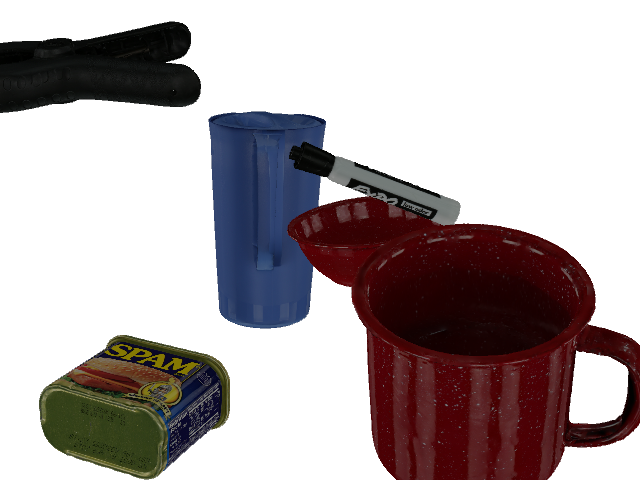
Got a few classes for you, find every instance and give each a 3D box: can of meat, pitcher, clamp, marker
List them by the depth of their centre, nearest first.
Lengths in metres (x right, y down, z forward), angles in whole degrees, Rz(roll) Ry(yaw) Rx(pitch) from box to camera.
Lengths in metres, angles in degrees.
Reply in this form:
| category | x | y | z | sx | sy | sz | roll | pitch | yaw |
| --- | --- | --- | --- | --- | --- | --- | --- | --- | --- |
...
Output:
| category | x | y | z | sx | sy | sz | roll | pitch | yaw |
| --- | --- | --- | --- | --- | --- | --- | --- | --- | --- |
| clamp | -0.155 | -0.109 | 0.664 | 0.171 | 0.039 | 0.120 | 0 | 21 | 0 |
| marker | 0.036 | -0.038 | 0.708 | 0.121 | 0.020 | 0.020 | 20 | -5 | -14 |
| can of meat | -0.125 | 0.111 | 0.720 | 0.102 | 0.057 | 0.083 | 11 | 21 | 22 |
| pitcher | -0.063 | -0.024 | 1.228 | 0.145 | 0.243 | 0.148 | 14 | 19 | 39 |

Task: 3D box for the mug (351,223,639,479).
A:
| category | x | y | z | sx | sy | sz | roll | pitch | yaw |
| --- | --- | --- | --- | --- | --- | --- | --- | --- | --- |
| mug | 0.072 | 0.053 | 0.428 | 0.117 | 0.081 | 0.093 | 7 | 34 | 16 |

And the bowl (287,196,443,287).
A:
| category | x | y | z | sx | sy | sz | roll | pitch | yaw |
| --- | --- | --- | --- | --- | --- | --- | --- | --- | --- |
| bowl | 0.051 | 0.004 | 1.020 | 0.162 | 0.055 | 0.162 | -7 | 17 | 2 |
